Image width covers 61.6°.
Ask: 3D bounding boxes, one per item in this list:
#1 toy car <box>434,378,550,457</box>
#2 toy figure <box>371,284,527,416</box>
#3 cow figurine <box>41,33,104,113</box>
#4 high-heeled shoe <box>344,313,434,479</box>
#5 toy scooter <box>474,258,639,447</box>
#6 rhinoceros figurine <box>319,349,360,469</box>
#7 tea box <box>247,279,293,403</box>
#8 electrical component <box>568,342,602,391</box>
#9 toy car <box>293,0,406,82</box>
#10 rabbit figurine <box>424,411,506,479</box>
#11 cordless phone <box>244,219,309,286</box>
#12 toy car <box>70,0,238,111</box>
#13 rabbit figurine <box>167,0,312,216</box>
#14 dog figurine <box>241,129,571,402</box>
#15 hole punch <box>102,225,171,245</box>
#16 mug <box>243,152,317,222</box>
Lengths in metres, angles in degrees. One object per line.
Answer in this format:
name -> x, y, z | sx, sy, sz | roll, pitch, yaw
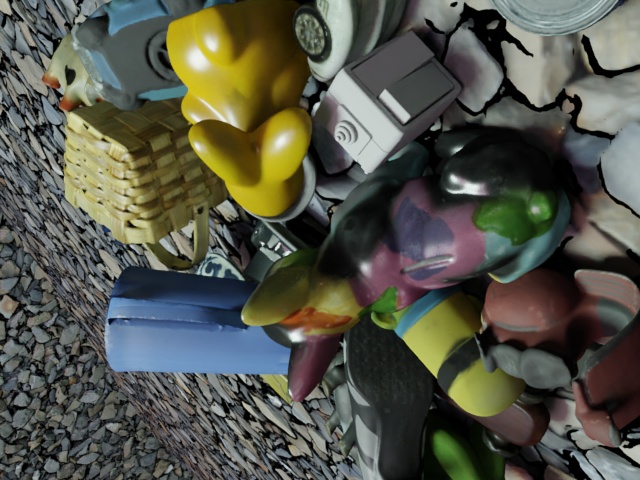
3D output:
toy car -> 0.139, 0.137, 0.559 | 0.202, 0.053, 0.089 | 28, 127, 34
toy figure -> 0.105, 0.075, 0.485 | 0.082, 0.089, 0.180 | -46, 70, 22
cow figurine -> -0.279, -0.215, 0.682 | 0.195, 0.085, 0.127 | 42, 109, 43
high-heeled shoe -> 0.065, 0.172, 0.581 | 0.145, 0.086, 0.248 | 119, 142, -75
toy scooter -> 0.176, 0.073, 0.365 | 0.184, 0.135, 0.075 | 3, 126, 53
rhinoceros figurine -> 0.063, 0.231, 0.711 | 0.190, 0.112, 0.073 | 68, 164, -5
tea box -> -0.068, 0.139, 0.784 | 0.170, 0.098, 0.068 | 42, 147, 18
electrical component -> 0.215, 0.103, 0.454 | 0.094, 0.021, 0.063 | 18, 137, 41
toy car -> 0.030, -0.188, 0.334 | 0.056, 0.073, 0.201 | 38, 147, 19
rabbit figurine -> 0.167, 0.269, 0.606 | 0.170, 0.121, 0.159 | 27, 122, 58
cordless phone -> -0.001, -0.002, 0.587 | 0.147, 0.089, 0.184 | 41, 137, 16
toy car -> -0.146, -0.195, 0.519 | 0.103, 0.162, 0.109 | -96, -10, -49
rabbit figurine -> -0.048, -0.096, 0.430 | 0.162, 0.122, 0.173 | -116, 17, -65
dog figurine -> 0.051, 0.019, 0.390 | 0.192, 0.219, 0.108 | 5, 130, 51
hole punch -> -0.280, -0.039, 0.861 | 0.092, 0.116, 0.142 | 45, 150, -7
mug -> -0.053, -0.075, 0.553 | 0.107, 0.081, 0.109 | -164, 76, -77
